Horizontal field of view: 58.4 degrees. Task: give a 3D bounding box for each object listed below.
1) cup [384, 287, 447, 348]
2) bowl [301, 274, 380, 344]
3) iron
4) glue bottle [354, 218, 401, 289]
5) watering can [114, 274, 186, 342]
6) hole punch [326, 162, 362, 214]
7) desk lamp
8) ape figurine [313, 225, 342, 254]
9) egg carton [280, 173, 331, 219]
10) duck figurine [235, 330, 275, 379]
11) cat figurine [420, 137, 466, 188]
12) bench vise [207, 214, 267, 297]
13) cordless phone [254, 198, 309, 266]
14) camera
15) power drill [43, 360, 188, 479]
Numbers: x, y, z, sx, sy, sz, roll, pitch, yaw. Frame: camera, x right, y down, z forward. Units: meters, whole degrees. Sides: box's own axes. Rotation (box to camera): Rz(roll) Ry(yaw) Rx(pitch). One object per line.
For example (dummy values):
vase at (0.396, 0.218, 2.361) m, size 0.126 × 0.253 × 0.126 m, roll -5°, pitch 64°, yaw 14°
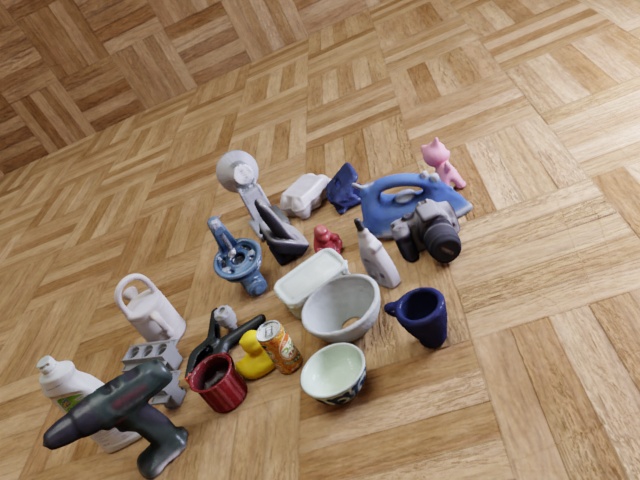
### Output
cup at (0.178, 0.147, 1.024) m, size 0.117 × 0.095 × 0.092 m, roll -3°, pitch 40°, yaw 34°
bowl at (0.051, 0.148, 1.136) m, size 0.167 × 0.075 × 0.167 m, roll -20°, pitch 33°, yaw 14°
iron at (0.201, -0.099, 1.304) m, size 0.257 × 0.142 × 0.118 m, roll -13°, pitch 36°, yaw 23°
glue bottle at (0.107, 0.023, 1.175) m, size 0.037 × 0.173 × 0.077 m, roll -43°, pitch 35°, yaw -21°
watering can at (-0.416, 0.162, 1.358) m, size 0.172 × 0.194 × 0.101 m, roll -2°, pitch 41°, yaw 35°
hole punch at (0.062, -0.138, 1.511) m, size 0.101 × 0.091 × 0.108 m, roll -28°, pitch 32°, yaw 2°
desk lamp at (-0.192, -0.138, 1.587) m, size 0.118 × 0.214 × 0.202 m, roll -33°, pitch 33°, yaw -7°
ape figurine at (0.012, 0.005, 1.349) m, size 0.078 × 0.092 × 0.075 m, roll -40°, pitch 34°, yaw -18°
egg carton at (-0.038, -0.125, 1.588) m, size 0.107 × 0.070 × 0.150 m, roll 13°, pitch 51°, yaw 46°
duck figurine at (-0.133, 0.224, 1.159) m, size 0.105 × 0.086 × 0.077 m, roll -36°, pitch 33°, yaw -11°
cat figurine at (0.291, -0.189, 1.383) m, size 0.067 × 0.118 × 0.127 m, roll -25°, pitch 32°, yaw 5°
bench vise at (-0.228, 0.024, 1.383) m, size 0.122 × 0.220 × 0.206 m, roll -45°, pitch 36°, yaw -24°
cordless phone at (-0.114, -0.044, 1.425) m, size 0.094 × 0.185 × 0.147 m, roll -34°, pitch 33°, yaw -9°
camera at (0.229, -0.013, 1.202) m, size 0.143 × 0.101 × 0.136 m, roll -24°, pitch 33°, yaw 7°
power drill at (-0.347, 0.339, 1.046) m, size 0.230 × 0.209 × 0.075 m, roll -43°, pitch 35°, yaw -22°
